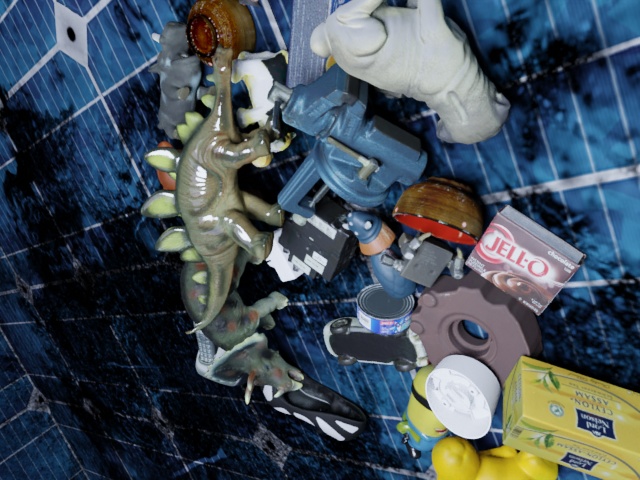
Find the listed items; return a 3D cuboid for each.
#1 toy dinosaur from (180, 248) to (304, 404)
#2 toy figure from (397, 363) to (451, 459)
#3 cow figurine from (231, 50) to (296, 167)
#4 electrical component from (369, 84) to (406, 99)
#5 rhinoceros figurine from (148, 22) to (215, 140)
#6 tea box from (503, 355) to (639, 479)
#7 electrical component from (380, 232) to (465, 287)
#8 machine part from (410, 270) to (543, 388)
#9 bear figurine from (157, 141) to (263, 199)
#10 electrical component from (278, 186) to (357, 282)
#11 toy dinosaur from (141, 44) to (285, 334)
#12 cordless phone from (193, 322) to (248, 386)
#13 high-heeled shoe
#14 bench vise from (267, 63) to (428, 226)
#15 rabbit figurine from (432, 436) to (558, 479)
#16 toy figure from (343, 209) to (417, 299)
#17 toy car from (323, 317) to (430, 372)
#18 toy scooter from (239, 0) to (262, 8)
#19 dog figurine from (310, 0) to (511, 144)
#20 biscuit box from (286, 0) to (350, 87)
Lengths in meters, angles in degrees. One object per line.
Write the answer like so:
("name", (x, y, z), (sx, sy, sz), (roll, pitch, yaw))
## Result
("toy dinosaur", (-0.178, 0.106, 0.971), (0.131, 0.192, 0.404), (-28, 96, 44))
("toy figure", (0.173, 0.273, 0.854), (0.089, 0.082, 0.180), (32, 134, 21))
("cow figurine", (-0.070, -0.190, 0.789), (0.098, 0.068, 0.167), (-1, 118, 13))
("electrical component", (0.093, -0.209, 0.673), (0.094, 0.021, 0.063), (24, 128, 26))
("rhinoceros figurine", (-0.231, -0.259, 0.888), (0.112, 0.073, 0.190), (41, 137, 28))
("tea box", (0.316, 0.220, 0.653), (0.170, 0.098, 0.068), (17, 129, 5))
("electrical component", (0.143, 0.026, 0.720), (0.102, 0.045, 0.078), (28, 108, -20))
("machine part", (0.214, 0.127, 0.748), (0.180, 0.056, 0.179), (20, 127, 29))
("bear figurine", (-0.199, -0.113, 0.929), (0.196, 0.132, 0.120), (22, 119, 55))
("electrical component", (-0.002, -0.003, 0.852), (0.115, 0.058, 0.134), (39, 134, 18))
("toy dinosaur", (-0.154, -0.042, 0.796), (0.199, 0.105, 0.470), (8, 115, 12))
("cordless phone", (-0.208, 0.205, 1.136), (0.147, 0.089, 0.184), (6, 114, 38))
("high-heeled shoe", (-0.023, 0.286, 1.027), (0.248, 0.086, 0.145), (49, 135, -3))
("bench vise", (0.007, -0.101, 0.697), (0.240, 0.223, 0.129), (-47, 38, 43))
("rabbit figurine", (0.240, 0.342, 0.803), (0.173, 0.122, 0.162), (27, 157, -10))
("toy figure", (0.088, 0.015, 0.773), (0.064, 0.058, 0.154), (-17, 116, 31))
("toy car", (0.090, 0.166, 0.878), (0.202, 0.056, 0.073), (-5, 105, 41))
("toy scooter", (-0.083, -0.361, 0.669), (0.135, 0.075, 0.184), (143, 127, -59))
("dog figurine", (0.100, -0.175, 0.587), (0.172, 0.121, 0.190), (-20, 101, 14))
("biscuit box", (0.002, -0.256, 0.695), (0.063, 0.059, 0.202), (29, 131, 26))
